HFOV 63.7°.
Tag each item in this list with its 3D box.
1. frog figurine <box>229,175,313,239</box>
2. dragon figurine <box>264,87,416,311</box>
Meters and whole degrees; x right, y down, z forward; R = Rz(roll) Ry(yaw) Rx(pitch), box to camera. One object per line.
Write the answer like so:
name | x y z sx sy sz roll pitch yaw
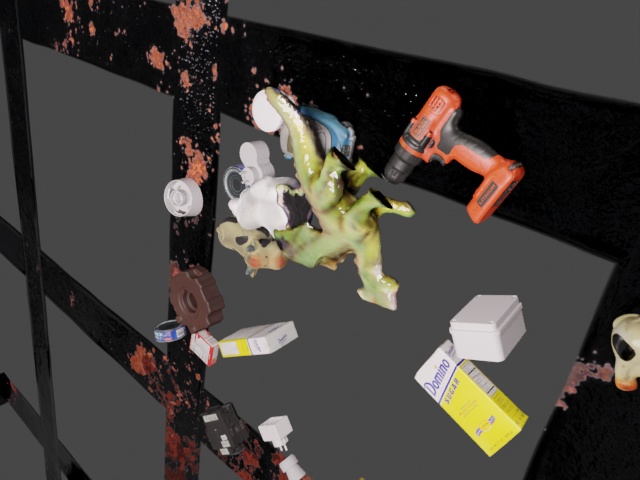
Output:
frog figurine | -0.097 -0.060 1.032 0.159 0.135 0.125 -1 39 43
dragon figurine | 0.003 -0.045 0.890 0.239 0.411 0.124 -47 -3 28
